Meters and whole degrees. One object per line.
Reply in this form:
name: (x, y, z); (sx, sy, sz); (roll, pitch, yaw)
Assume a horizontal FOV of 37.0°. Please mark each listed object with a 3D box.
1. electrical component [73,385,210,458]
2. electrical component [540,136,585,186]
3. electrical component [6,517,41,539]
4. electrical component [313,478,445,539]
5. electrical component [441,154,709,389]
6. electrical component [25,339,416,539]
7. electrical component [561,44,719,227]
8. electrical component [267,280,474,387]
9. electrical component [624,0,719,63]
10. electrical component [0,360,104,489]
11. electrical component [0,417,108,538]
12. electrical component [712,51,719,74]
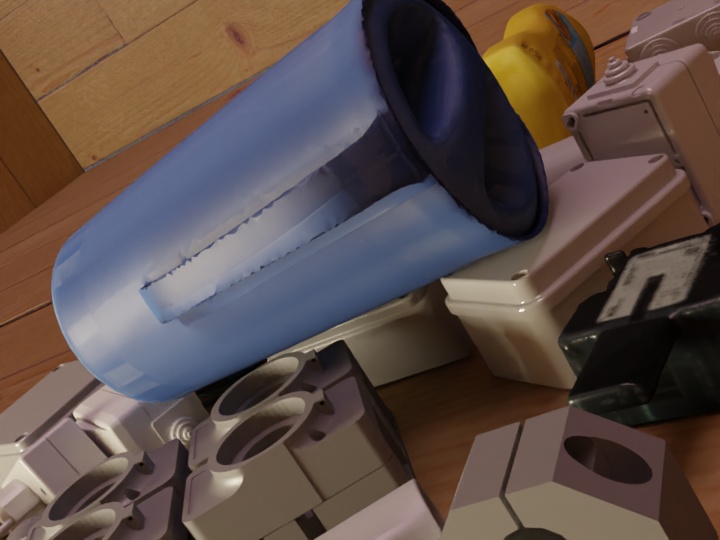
electrical component: (-0.124, 0.098, 0.637); (0.061, 0.061, 0.096); (-39, 17, -24)
electrical component: (0.147, -0.066, 0.654); (0.081, 0.043, 0.043); (-22, 19, 32)
electrical component: (-0.170, 0.160, 0.568); (0.043, 0.043, 0.062); (-33, 15, -3)
electrical component: (0.001, 0.118, 0.371); (0.077, 0.044, 0.079); (-32, 16, 1)
electrical component: (0.105, -0.002, 0.516); (0.113, 0.057, 0.078); (-38, 17, -21)
electrical component: (-0.072, 0.112, 0.499); (0.186, 0.060, 0.105); (-31, 16, 2)
electrical component: (0.156, -0.072, 0.558); (0.061, 0.096, 0.062); (-41, 19, -30)
electrical component: (0.010, 0.008, 0.611); (0.109, 0.056, 0.108); (-22, 41, 31)
electrical component: (0.242, -0.169, 0.777); (0.100, 0.048, 0.099); (-23, 18, 28)
electrical component: (-0.208, 0.113, 0.758); (0.109, 0.056, 0.108); (-15, 23, 47)
electrical component: (-0.191, 0.136, 0.631); (0.076, 0.047, 0.083); (-42, 0, -33)
electrical component: (0.226, -0.112, 0.646); (0.079, 0.043, 0.077); (-30, 16, 3)
